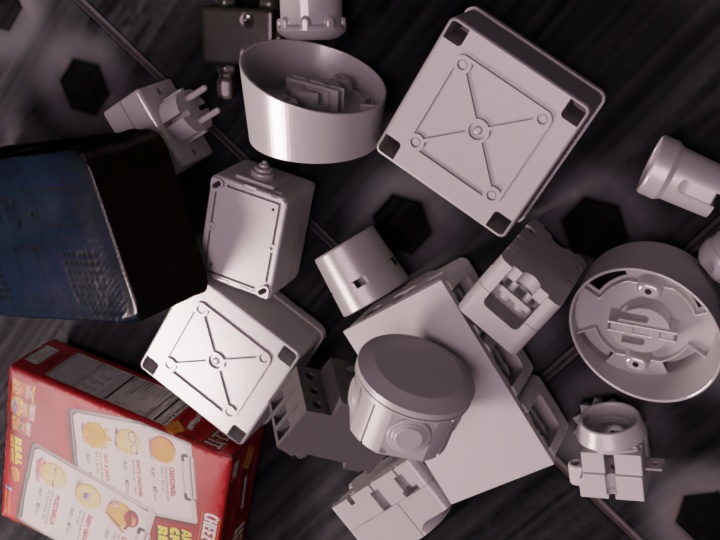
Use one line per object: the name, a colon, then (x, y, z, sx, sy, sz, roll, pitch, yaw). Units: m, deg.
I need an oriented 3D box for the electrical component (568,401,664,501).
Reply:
electrical component: (0.177, 0.126, 0.750, 0.066, 0.048, 0.055, 0, 116, 24)

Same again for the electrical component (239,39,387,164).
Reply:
electrical component: (-0.032, -0.114, 0.730, 0.099, 0.099, 0.064, 13, 120, 19)

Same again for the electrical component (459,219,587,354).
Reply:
electrical component: (0.107, 0.012, 0.719, 0.050, 0.089, 0.055, 41, 119, 5)

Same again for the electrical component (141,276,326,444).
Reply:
electrical component: (-0.100, 0.061, 0.848, 0.109, 0.056, 0.108, 37, 119, 7)

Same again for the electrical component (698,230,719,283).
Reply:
electrical component: (0.246, -0.019, 0.679, 0.035, 0.035, 0.061, 46, 118, 2)

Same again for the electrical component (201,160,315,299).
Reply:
electrical component: (-0.074, -0.038, 0.796, 0.062, 0.061, 0.096, 20, 116, 16)

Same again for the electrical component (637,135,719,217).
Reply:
electrical component: (0.205, -0.058, 0.680, 0.046, 0.040, 0.040, 25, 117, 7)

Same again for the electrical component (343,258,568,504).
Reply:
electrical component: (0.072, 0.078, 0.776, 0.089, 0.062, 0.150, -29, 96, 29)

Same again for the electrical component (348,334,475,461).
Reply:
electrical component: (0.032, 0.083, 0.713, 0.080, 0.080, 0.051, 26, 123, 13)

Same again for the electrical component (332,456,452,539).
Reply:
electrical component: (0.033, 0.176, 0.837, 0.089, 0.050, 0.055, -38, 91, 30)

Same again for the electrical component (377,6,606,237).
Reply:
electrical component: (0.085, -0.097, 0.707, 0.109, 0.056, 0.108, 36, 119, 7)

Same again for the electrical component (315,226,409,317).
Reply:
electrical component: (0.000, 0.000, 0.783, 0.055, 0.055, 0.047, -30, 92, 30)

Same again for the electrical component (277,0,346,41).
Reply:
electrical component: (-0.034, -0.188, 0.732, 0.048, 0.048, 0.062, 4, 103, 22)

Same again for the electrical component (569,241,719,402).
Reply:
electrical component: (0.188, 0.033, 0.703, 0.099, 0.064, 0.099, 10, 124, 16)

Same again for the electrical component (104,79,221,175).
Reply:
electrical component: (-0.137, -0.111, 0.804, 0.077, 0.047, 0.065, -26, 97, 29)
